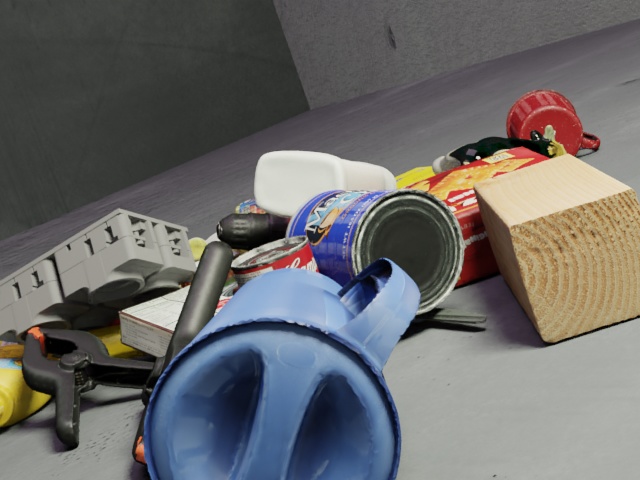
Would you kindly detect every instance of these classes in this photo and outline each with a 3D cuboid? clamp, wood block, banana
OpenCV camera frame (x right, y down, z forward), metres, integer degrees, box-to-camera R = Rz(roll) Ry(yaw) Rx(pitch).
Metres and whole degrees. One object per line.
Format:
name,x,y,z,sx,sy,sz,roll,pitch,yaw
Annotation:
clamp,-0.221,0.126,0.956,0.172,0.039,0.120,15,28,37
wood block,0.185,-0.001,0.827,0.091,0.090,0.206,-18,10,4
banana,-0.189,0.100,1.066,0.197,0.037,0.069,-10,-8,-4
clamp,-0.106,0.097,0.801,0.036,0.165,0.210,21,15,-9

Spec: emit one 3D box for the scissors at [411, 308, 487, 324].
scissors,0.061,0.068,0.903,0.096,0.016,0.202,-23,11,-11

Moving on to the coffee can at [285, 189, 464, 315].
coffee can,0.043,0.008,0.909,0.102,0.103,0.140,-24,11,-21

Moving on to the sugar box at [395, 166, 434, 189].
sugar box,0.147,-0.064,1.338,0.093,0.048,0.177,-25,11,-30

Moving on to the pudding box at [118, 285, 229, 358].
pudding box,-0.119,0.082,0.994,0.114,0.039,0.089,12,24,42

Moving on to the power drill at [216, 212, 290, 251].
power drill,-0.007,0.001,1.125,0.184,0.057,0.188,0,9,-14

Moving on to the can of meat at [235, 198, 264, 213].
can of meat,-0.042,-0.011,1.259,0.084,0.102,0.057,-19,10,16

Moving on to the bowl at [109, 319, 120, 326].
bowl,-0.247,0.092,1.226,0.162,0.055,0.162,-19,10,3

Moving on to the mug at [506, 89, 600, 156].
mug,0.298,-0.135,1.352,0.117,0.093,0.081,17,18,-2

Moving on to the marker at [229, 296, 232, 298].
marker,-0.105,0.075,1.089,0.020,0.020,0.121,-24,-2,-24

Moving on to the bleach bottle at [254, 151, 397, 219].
bleach bottle,0.028,-0.058,1.153,0.103,0.068,0.250,8,6,24

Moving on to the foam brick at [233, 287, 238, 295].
foam brick,-0.035,0.059,1.021,0.078,0.053,0.051,-10,14,44

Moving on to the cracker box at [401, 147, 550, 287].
cracker box,0.160,-0.027,1.051,0.164,0.072,0.214,-20,11,1

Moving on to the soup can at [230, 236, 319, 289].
soup can,-0.026,0.056,0.882,0.068,0.102,0.068,-19,10,3

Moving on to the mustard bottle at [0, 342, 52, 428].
mustard bottle,-0.313,0.143,1.070,0.096,0.058,0.191,-3,10,-4

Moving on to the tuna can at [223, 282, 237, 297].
tuna can,-0.063,0.059,1.121,0.086,0.034,0.086,-19,10,3

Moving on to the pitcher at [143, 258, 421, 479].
pitcher,-0.015,0.081,0.658,0.149,0.145,0.243,-4,8,2
